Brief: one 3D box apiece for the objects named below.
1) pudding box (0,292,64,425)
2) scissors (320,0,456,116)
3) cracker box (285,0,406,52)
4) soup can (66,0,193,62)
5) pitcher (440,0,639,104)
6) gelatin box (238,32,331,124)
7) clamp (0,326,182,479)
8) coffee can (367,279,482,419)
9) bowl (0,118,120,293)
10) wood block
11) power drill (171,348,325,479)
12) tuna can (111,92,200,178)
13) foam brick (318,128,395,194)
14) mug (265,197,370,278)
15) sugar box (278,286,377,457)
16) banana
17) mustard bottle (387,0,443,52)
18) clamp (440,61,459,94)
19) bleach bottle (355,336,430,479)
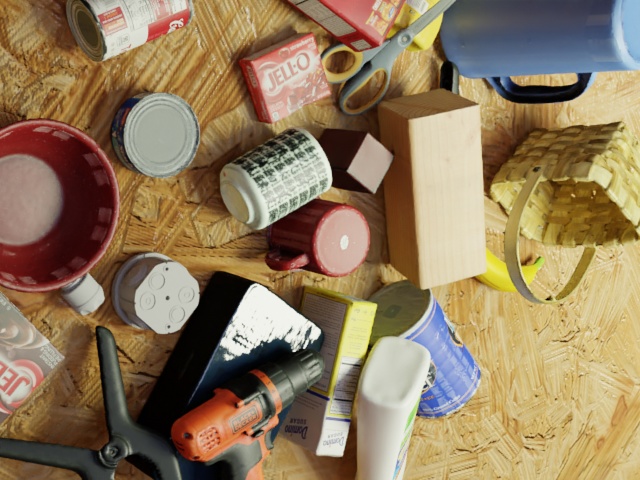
[{"bbox_3d":[-0.311,0.106,1.004,0.090,0.039,0.113,-49,123,-20],"label":"pudding box"},{"bbox_3d":[0.073,-0.229,1.185,0.096,0.016,0.202,28,111,-21],"label":"scissors"},{"bbox_3d":[0.007,-0.325,1.118,0.213,0.072,0.164,33,77,-21],"label":"cracker box"},{"bbox_3d":[-0.182,-0.220,1.023,0.102,0.069,0.068,-30,115,-28],"label":"soup can"},{"bbox_3d":[0.273,-0.243,1.243,0.149,0.243,0.145,16,87,-43],"label":"pitcher"},{"bbox_3d":[-0.037,-0.177,1.160,0.089,0.030,0.073,-30,114,-29],"label":"gelatin box"},{"bbox_3d":[-0.202,0.198,1.051,0.210,0.036,0.164,39,73,-3],"label":"clamp"},{"bbox_3d":[0.118,0.132,1.283,0.102,0.103,0.140,-47,122,-20],"label":"coffee can"},{"bbox_3d":[-0.271,-0.034,0.998,0.161,0.055,0.162,-7,102,-35],"label":"bowl"},{"bbox_3d":[0.130,-0.060,1.241,0.090,0.091,0.206,-14,114,-17],"label":"wood block"},{"bbox_3d":[-0.054,0.224,1.116,0.184,0.057,0.187,-27,113,-28],"label":"power drill"},{"bbox_3d":[-0.166,-0.106,1.076,0.085,0.034,0.086,-7,102,-35],"label":"tuna can"},{"bbox_3d":[0.033,-0.089,1.199,0.053,0.078,0.051,37,75,-37],"label":"foam brick"},{"bbox_3d":[-0.008,0.001,1.181,0.117,0.082,0.093,-29,114,-29],"label":"mug"},{"bbox_3d":[0.004,0.147,1.209,0.048,0.093,0.176,9,93,-36],"label":"sugar box"},{"bbox_3d":[0.219,0.023,1.382,0.197,0.037,0.069,26,64,-38],"label":"banana"},{"bbox_3d":[0.123,-0.322,1.234,0.096,0.058,0.191,31,79,-23],"label":"mustard bottle"},{"bbox_3d":[0.139,-0.118,1.297,0.120,0.039,0.171,-27,111,-17],"label":"clamp"},{"bbox_3d":[0.077,0.231,1.250,0.251,0.068,0.102,92,20,-45],"label":"bleach bottle"}]
